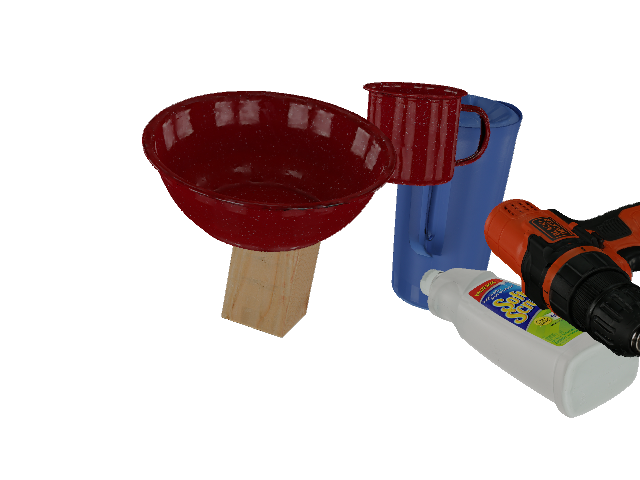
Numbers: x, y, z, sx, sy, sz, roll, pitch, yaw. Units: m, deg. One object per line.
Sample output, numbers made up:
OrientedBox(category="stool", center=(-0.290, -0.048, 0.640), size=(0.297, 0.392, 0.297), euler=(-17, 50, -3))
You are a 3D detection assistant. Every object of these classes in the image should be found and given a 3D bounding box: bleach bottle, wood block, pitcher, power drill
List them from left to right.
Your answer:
OrientedBox(category="wood block", center=(-0.055, 0.003, 1.353), size=(0.090, 0.206, 0.090), euler=(17, 22, 14))
OrientedBox(category="pitcher", center=(0.142, -0.041, 1.221), size=(0.149, 0.243, 0.145), euler=(-4, 26, -20))
OrientedBox(category="bleach bottle", center=(0.182, 0.082, 1.041), size=(0.102, 0.068, 0.251), euler=(-20, 28, -29))
OrientedBox(category="power drill", center=(0.230, 0.010, 0.732), size=(0.187, 0.057, 0.184), euler=(-10, 29, -17))

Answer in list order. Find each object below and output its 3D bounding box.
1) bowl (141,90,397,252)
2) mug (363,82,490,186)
OrientedBox(category="bowl", center=(-0.034, -0.039, 0.686), size=(0.162, 0.055, 0.162), euler=(5, 31, -3))
OrientedBox(category="mug", center=(0.094, -0.096, 0.959), size=(0.117, 0.081, 0.093), euler=(2, 15, -5))
